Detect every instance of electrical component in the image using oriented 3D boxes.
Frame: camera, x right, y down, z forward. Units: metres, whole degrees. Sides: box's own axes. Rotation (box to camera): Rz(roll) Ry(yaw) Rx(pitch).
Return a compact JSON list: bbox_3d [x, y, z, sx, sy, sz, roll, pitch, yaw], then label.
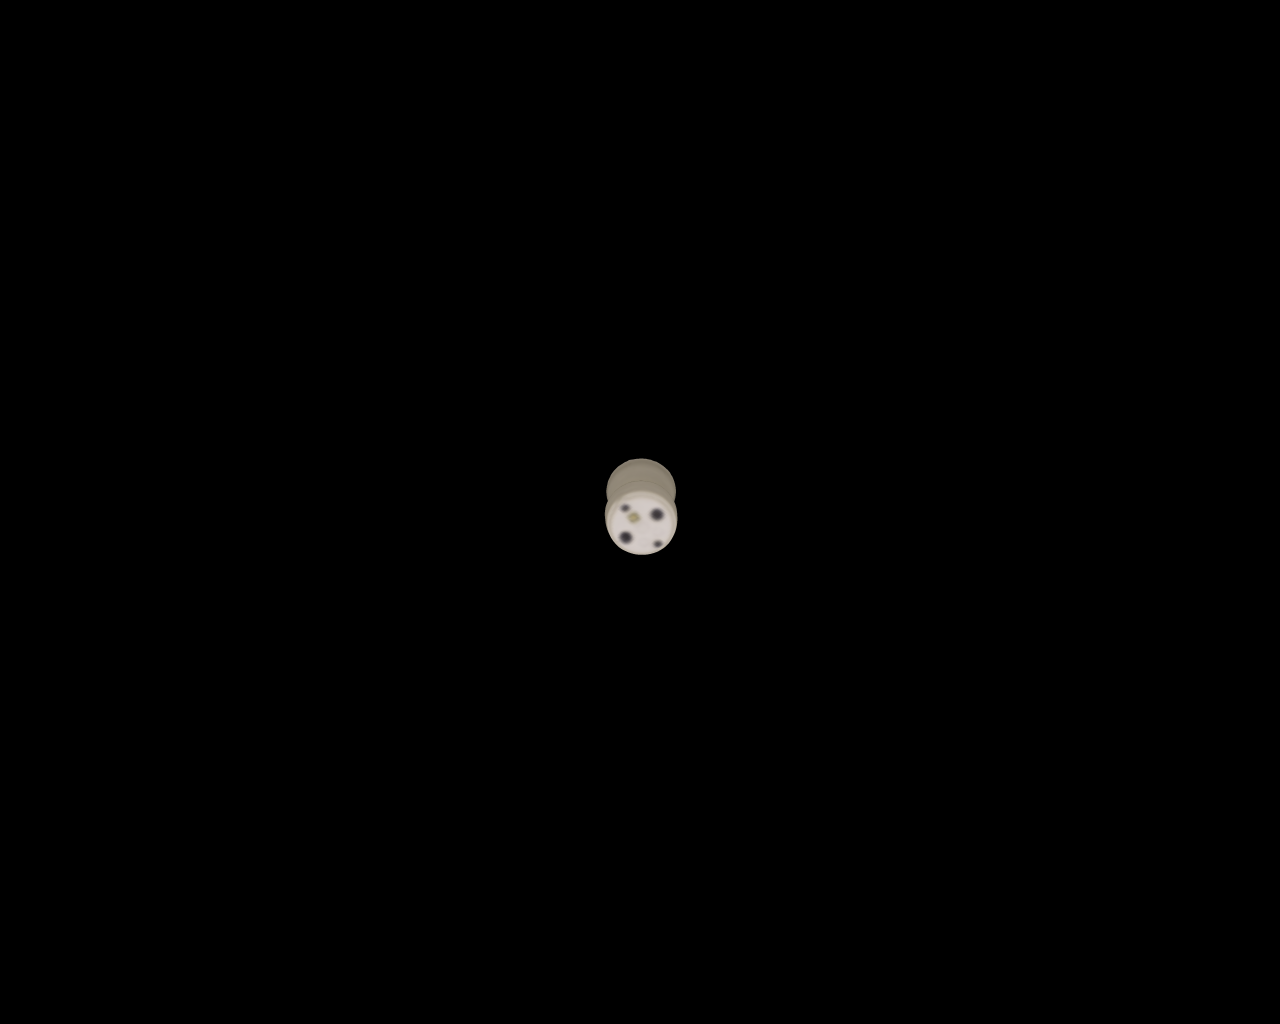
[{"bbox_3d":[0.001,-0.003,0.650,0.045,0.044,0.055,0,24,0],"label":"electrical component"}]
